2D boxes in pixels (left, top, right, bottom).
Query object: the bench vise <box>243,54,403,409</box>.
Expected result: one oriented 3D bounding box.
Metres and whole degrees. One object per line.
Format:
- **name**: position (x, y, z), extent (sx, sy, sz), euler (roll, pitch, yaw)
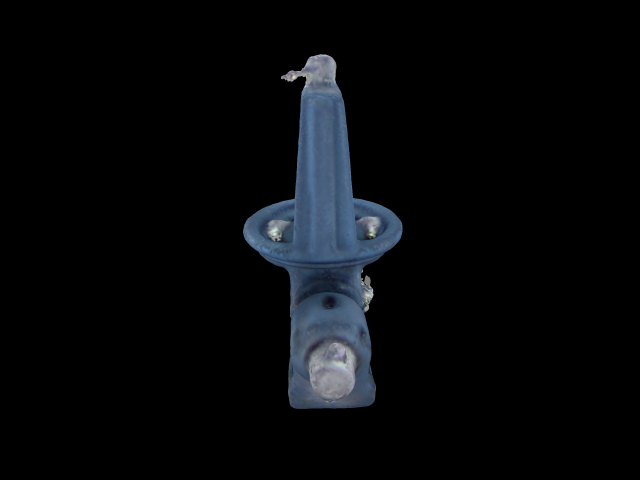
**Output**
- **bench vise**: position (0.015, -0.001, 0.403), extent (0.122, 0.220, 0.207), euler (-14, 42, -15)
